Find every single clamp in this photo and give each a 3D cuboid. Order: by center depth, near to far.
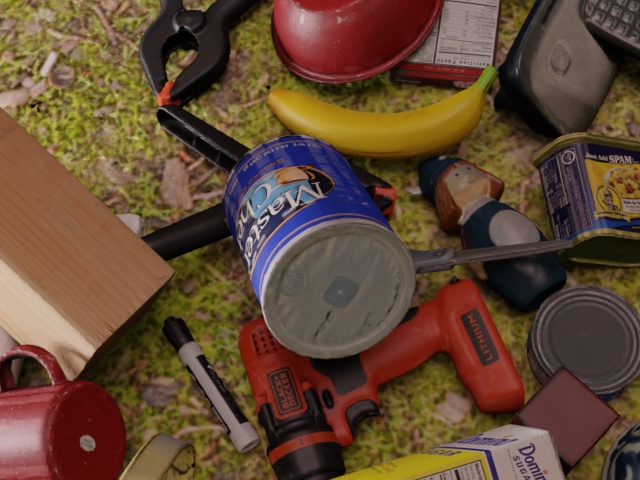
[{"bbox_3d":[-0.046,-0.031,0.846,0.210,0.036,0.164,11,51,1],"label":"clamp"},{"bbox_3d":[-0.101,-0.188,0.934,0.120,0.039,0.171,1,68,9],"label":"clamp"}]

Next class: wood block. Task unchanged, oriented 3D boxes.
[{"bbox_3d":[-0.217,-0.004,0.772,0.206,0.090,0.090,44,54,0],"label":"wood block"}]

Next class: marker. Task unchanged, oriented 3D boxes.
[{"bbox_3d":[-0.084,0.106,0.805,0.020,0.020,0.121,-32,68,-12],"label":"marker"}]

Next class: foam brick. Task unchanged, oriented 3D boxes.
[{"bbox_3d":[0.167,0.133,0.749,0.051,0.078,0.053,42,75,18],"label":"foam brick"}]

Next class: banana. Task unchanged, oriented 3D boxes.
[{"bbox_3d":[0.048,-0.097,0.870,0.198,0.037,0.069,-2,63,19],"label":"banana"}]

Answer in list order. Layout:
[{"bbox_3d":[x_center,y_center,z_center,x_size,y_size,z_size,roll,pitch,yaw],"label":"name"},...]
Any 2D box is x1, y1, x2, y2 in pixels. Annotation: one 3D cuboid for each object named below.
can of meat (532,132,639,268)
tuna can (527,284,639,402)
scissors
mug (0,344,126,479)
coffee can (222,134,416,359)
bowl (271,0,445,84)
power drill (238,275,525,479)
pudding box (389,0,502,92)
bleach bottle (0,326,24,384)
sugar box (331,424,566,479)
[{"bbox_3d":[0.221,-0.029,0.818,0.101,0.058,0.084,5,64,-27],"label":"can of meat"},{"bbox_3d":[0.198,0.079,0.796,0.086,0.034,0.086,-1,65,2],"label":"tuna can"},{"bbox_3d":[0.081,0.009,0.806,0.202,0.016,0.096,-14,24,3],"label":"scissors"},{"bbox_3d":[-0.192,0.129,0.739,0.082,0.093,0.117,-11,90,29],"label":"mug"},{"bbox_3d":[-0.005,0.001,0.737,0.102,0.103,0.140,-19,32,-6],"label":"coffee can"},{"bbox_3d":[0.022,-0.214,0.904,0.162,0.055,0.162,-10,61,19],"label":"bowl"},{"bbox_3d":[0.048,0.118,0.772,0.187,0.057,0.184,-18,65,-6],"label":"power drill"},{"bbox_3d":[0.111,-0.186,0.922,0.090,0.039,0.113,8,67,6],"label":"pudding box"},{"bbox_3d":[-0.259,0.058,0.815,0.102,0.068,0.250,12,63,2],"label":"bleach bottle"},{"bbox_3d":[0.058,0.162,0.678,0.176,0.093,0.048,-18,86,-9],"label":"sugar box"}]
